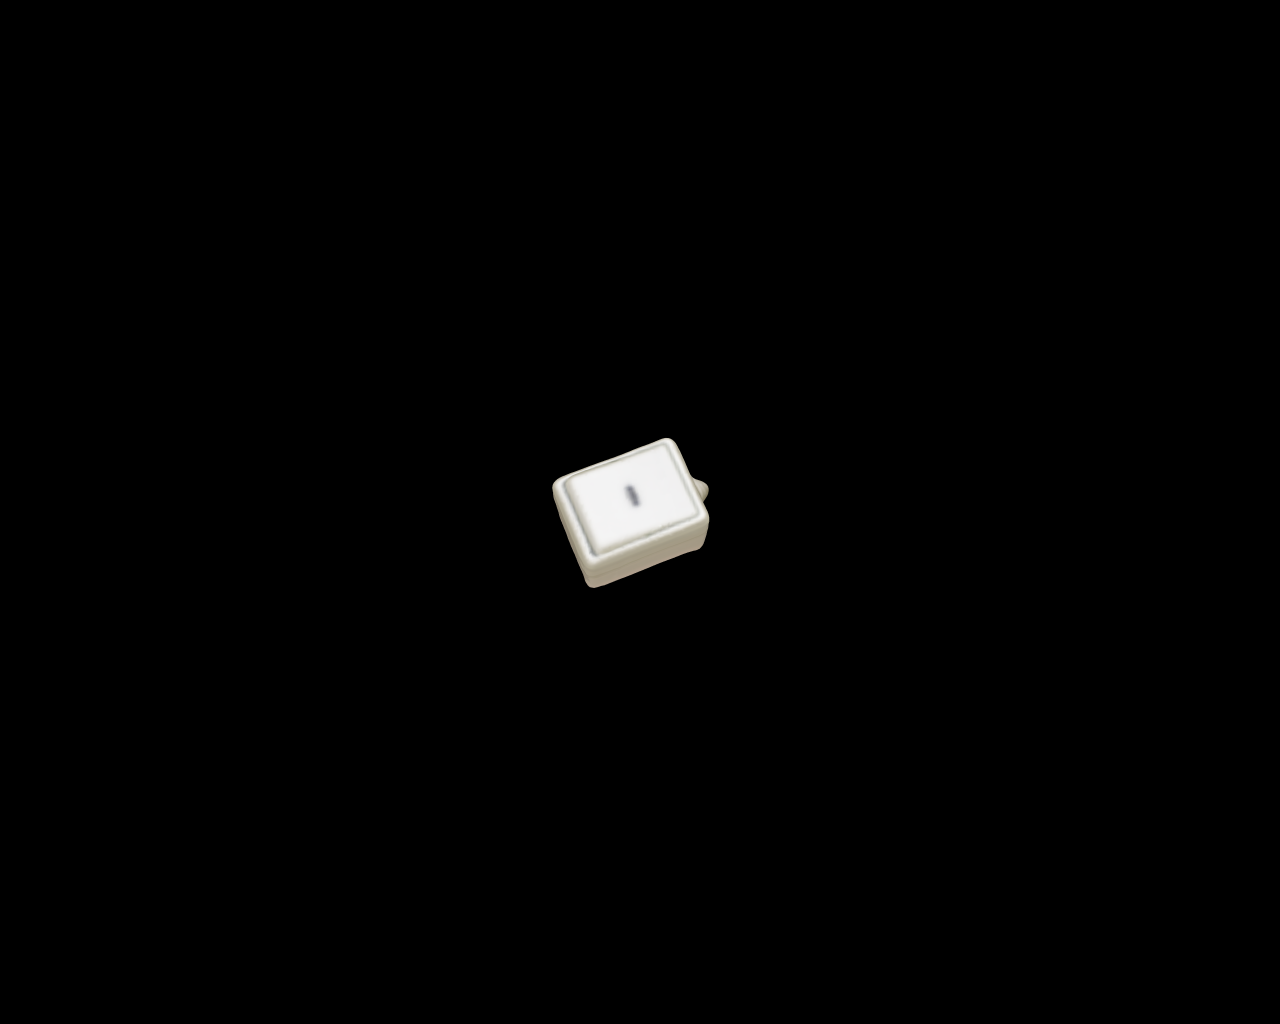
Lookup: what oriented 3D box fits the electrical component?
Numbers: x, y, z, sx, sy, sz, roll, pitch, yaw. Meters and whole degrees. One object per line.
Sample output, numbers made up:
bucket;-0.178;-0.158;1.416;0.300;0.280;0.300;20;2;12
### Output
electrical component;0.001;-0.003;0.650;0.096;0.062;0.061;-21;-18;-7
